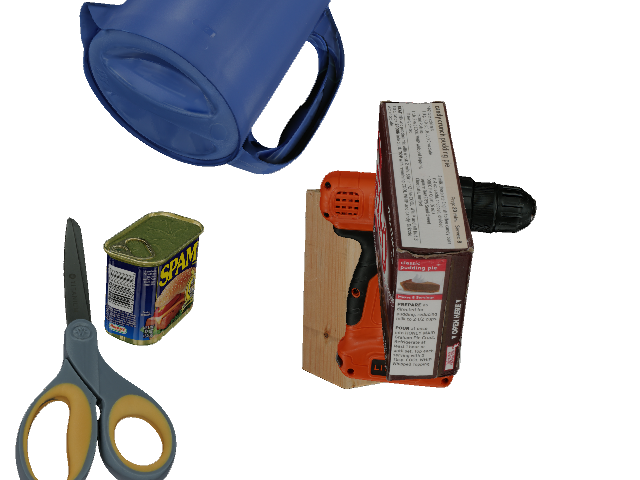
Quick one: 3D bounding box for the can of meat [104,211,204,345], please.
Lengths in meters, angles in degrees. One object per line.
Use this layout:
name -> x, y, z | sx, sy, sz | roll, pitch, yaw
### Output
can of meat -> -0.148, 0.033, 0.938 | 0.057, 0.084, 0.102 | 16, 26, 16

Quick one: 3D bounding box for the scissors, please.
scissors -> -0.125, 0.068, 0.634 | 0.096, 0.201, 0.016 | 14, -45, -9

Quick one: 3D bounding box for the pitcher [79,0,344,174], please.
pitcher -> -0.054, -0.176, 0.817 | 0.145, 0.242, 0.149 | 17, -32, 26

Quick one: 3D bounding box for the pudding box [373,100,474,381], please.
pudding box -> 0.048, -0.001, 0.528 | 0.039, 0.090, 0.113 | -3, 43, -2

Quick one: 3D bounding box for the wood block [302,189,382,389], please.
wood block -> 0.040, 0.048, 1.183 | 0.090, 0.206, 0.091 | -5, 12, -34

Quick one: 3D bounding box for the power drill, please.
power drill -> 0.087, 0.032, 0.933 | 0.184, 0.188, 0.057 | 5, 16, 6
